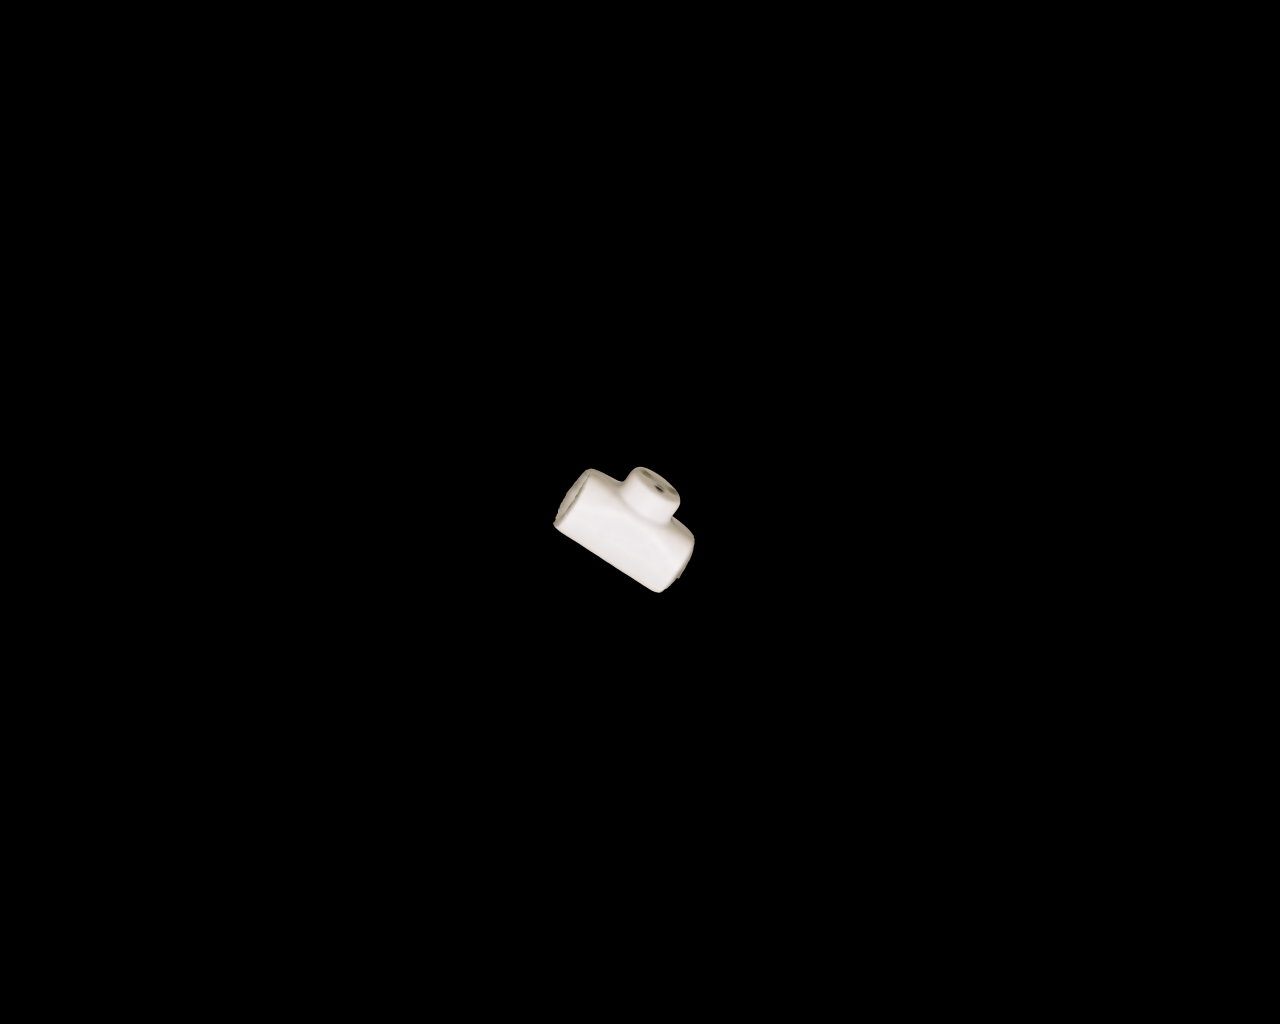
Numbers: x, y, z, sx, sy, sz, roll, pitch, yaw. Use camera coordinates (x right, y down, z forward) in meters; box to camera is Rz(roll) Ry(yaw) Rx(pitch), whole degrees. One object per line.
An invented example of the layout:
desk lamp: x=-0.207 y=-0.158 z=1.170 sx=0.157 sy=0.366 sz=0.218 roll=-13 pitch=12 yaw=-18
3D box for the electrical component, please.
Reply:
electrical component: x=0.001 y=-0.003 z=0.650 sx=0.077 sy=0.079 sz=0.044 roll=33 pitch=16 yaw=-11
